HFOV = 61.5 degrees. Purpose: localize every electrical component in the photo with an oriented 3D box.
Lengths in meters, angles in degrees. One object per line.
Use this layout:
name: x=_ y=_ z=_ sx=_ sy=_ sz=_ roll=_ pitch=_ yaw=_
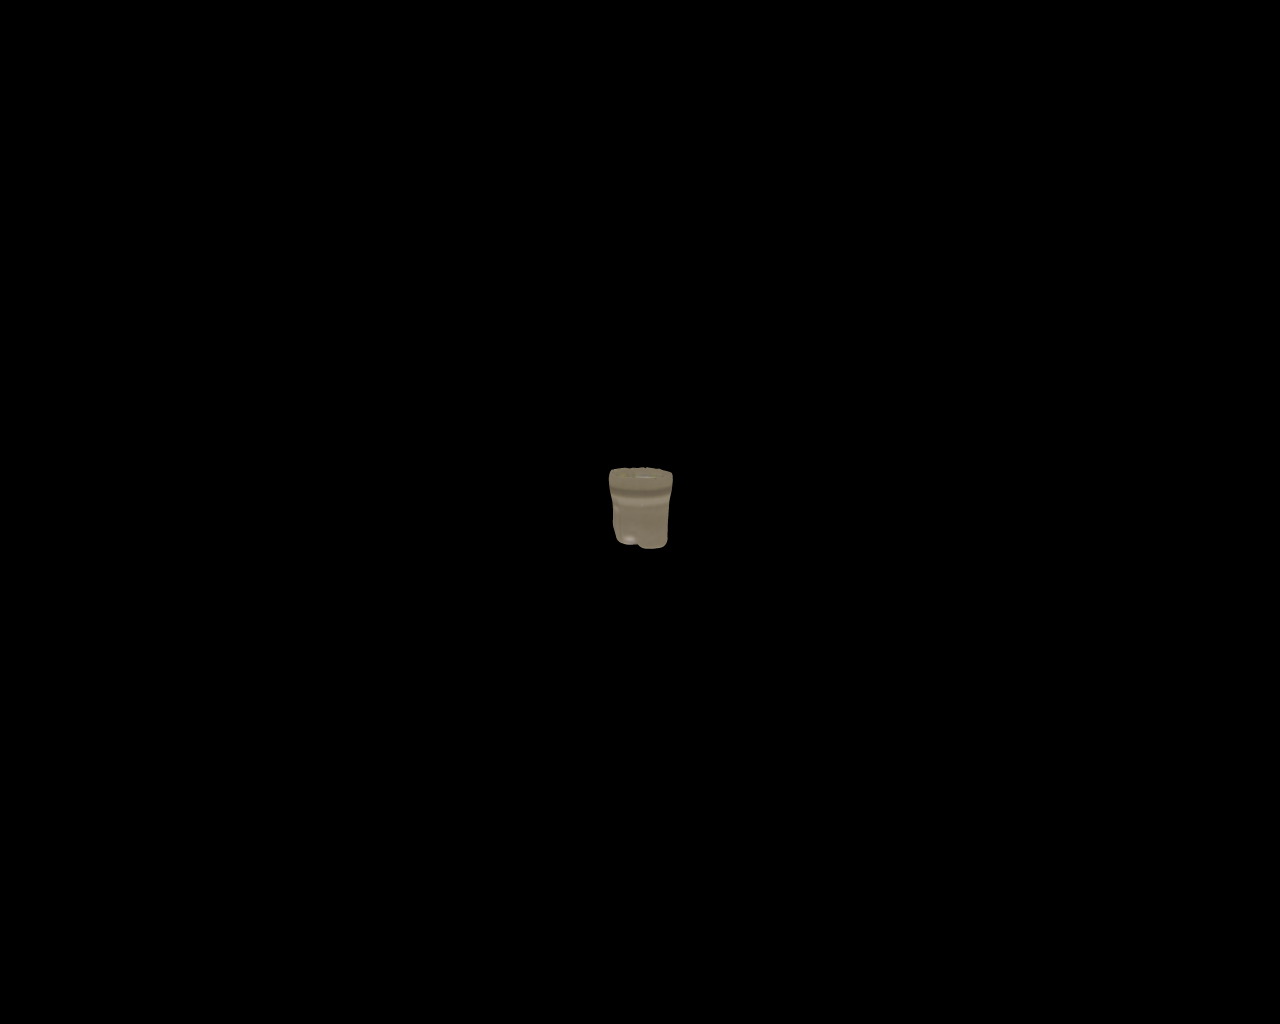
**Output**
electrical component: x=0.001 y=-0.003 z=0.650 sx=0.040 sy=0.046 sz=0.040 roll=0 pitch=12 yaw=0
